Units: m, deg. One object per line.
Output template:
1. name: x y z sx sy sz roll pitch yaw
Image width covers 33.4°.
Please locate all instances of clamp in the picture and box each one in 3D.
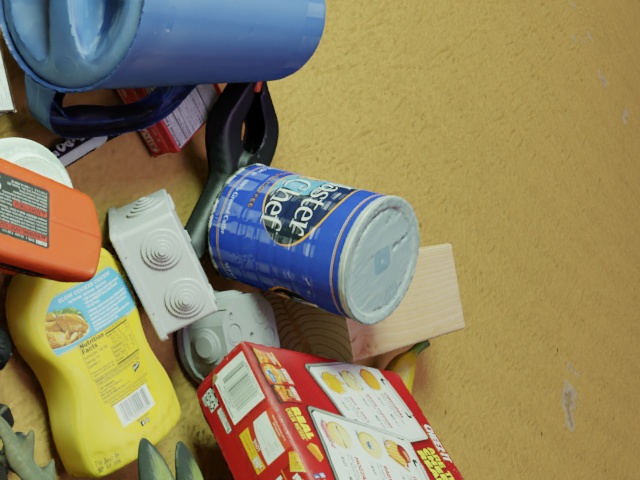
1. clamp: -0.075 -0.057 0.900 0.120 0.039 0.171 -18 111 -58

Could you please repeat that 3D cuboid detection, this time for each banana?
1. banana: 0.087 0.200 1.071 0.069 0.037 0.198 -4 93 -13

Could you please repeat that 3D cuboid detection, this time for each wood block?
1. wood block: 0.046 0.060 1.018 0.205 0.090 0.091 -8 89 -54

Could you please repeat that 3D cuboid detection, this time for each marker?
1. marker: -0.183 -0.067 0.788 0.120 0.020 0.020 -43 117 -50

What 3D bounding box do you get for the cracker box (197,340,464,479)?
1. cracker box: 0.020 0.176 0.846 0.213 0.072 0.164 19 31 -49

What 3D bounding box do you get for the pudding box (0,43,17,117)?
1. pudding box: -0.256 -0.117 0.682 0.113 0.039 0.090 -14 94 -53

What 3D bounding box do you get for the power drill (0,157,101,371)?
1. power drill: -0.209 0.024 0.589 0.184 0.188 0.057 22 49 -47

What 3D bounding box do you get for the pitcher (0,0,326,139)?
1. pitcher: -0.105 -0.162 0.775 0.242 0.149 0.145 -10 84 -57

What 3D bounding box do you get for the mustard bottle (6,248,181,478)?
1. mustard bottle: -0.167 0.062 0.747 0.096 0.058 0.191 -33 110 -47

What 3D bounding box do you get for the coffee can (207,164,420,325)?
1. coffee can: -0.006 0.001 0.860 0.102 0.141 0.103 -25 123 -47

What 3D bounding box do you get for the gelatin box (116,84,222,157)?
1. gelatin box: -0.123 -0.122 0.875 0.073 0.030 0.089 63 39 -26
